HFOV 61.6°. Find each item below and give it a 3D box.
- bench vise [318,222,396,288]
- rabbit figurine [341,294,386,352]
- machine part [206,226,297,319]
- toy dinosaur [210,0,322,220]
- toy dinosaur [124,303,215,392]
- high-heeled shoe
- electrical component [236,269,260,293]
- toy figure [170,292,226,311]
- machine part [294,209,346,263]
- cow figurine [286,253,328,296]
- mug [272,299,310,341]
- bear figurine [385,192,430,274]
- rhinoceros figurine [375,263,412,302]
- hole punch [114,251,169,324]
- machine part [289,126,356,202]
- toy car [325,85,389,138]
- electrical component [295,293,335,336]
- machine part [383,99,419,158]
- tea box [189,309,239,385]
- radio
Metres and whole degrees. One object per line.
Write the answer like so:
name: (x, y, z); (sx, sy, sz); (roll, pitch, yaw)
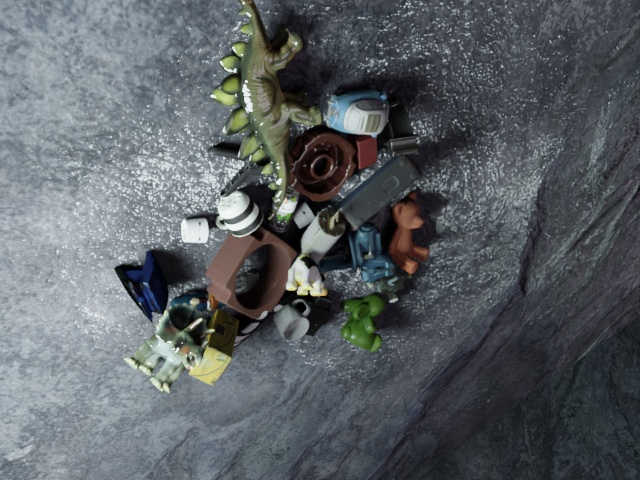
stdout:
bench vise: (0.079, 0.053, 1.467); (0.241, 0.129, 0.223); (-10, 142, -2)
rabbit figurine: (0.132, 0.237, 1.670); (0.159, 0.121, 0.170); (31, 85, -38)
machine part: (-0.162, 0.073, 1.296); (0.201, 0.087, 0.200); (-61, 142, -8)
toy dinosaur: (-0.106, -0.259, 1.088); (0.199, 0.105, 0.470); (-21, 121, -9)
toy dinosaur: (-0.347, 0.254, 1.285); (0.192, 0.131, 0.405); (-48, -177, -18)
high-heeled shoe: (-0.158, 0.210, 1.451); (0.249, 0.086, 0.145); (-18, 133, -13)
electrical component: (-0.179, 0.105, 1.392); (0.094, 0.021, 0.063); (-17, 131, -22)
toy figure: (-0.288, 0.153, 1.329); (0.154, 0.064, 0.057); (-9, 101, -31)
machine part: (-0.003, -0.004, 1.338); (0.079, 0.079, 0.243); (-9, 156, -29)
cow figurine: (-0.027, 0.090, 1.345); (0.068, 0.098, 0.167); (-3, 165, 18)
mug: (-0.083, 0.204, 1.477); (0.109, 0.107, 0.080); (-52, 137, 5)
bear figurine: (0.255, -0.025, 1.516); (0.120, 0.132, 0.195); (-36, 149, -47)
rhinoceros figurine: (0.217, 0.118, 1.636); (0.112, 0.073, 0.190); (-34, 136, -9)
hole punch: (-0.381, 0.101, 1.191); (0.092, 0.116, 0.142); (-29, 137, -23)
machine part: (0.000, -0.179, 1.263); (0.179, 0.056, 0.179); (-18, 131, -22)
toy car: (0.098, -0.284, 1.213); (0.161, 0.103, 0.109); (-8, 127, -32)
electrical component: (-0.027, 0.211, 1.557); (0.115, 0.058, 0.134); (19, 112, -44)
machine part: (0.187, -0.265, 1.275); (0.084, 0.139, 0.039); (-9, 174, -7)
tea box: (-0.256, 0.259, 1.316); (0.068, 0.170, 0.098); (30, 107, -15)
radio: (0.142, -0.121, 1.345); (0.229, 0.131, 0.073); (-42, 97, 0)
